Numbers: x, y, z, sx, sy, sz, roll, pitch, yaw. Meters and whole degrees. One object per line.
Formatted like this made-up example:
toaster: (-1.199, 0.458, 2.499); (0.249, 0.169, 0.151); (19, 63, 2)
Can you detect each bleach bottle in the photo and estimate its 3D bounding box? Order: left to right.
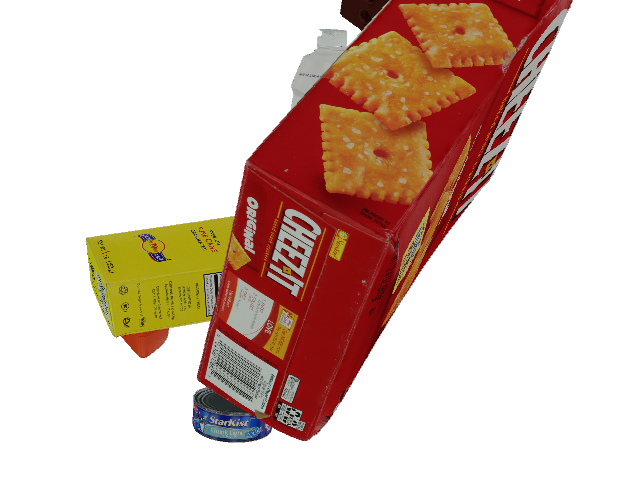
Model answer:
bleach bottle: (0.012, -0.093, 1.118); (0.103, 0.251, 0.067); (13, 16, 34)

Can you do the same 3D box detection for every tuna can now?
tuna can: (-0.092, 0.181, 1.122); (0.086, 0.034, 0.086); (4, 12, -1)

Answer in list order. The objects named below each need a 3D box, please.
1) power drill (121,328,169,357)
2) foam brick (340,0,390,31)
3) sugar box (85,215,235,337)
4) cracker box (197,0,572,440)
power drill: (-0.089, 0.046, 0.955); (0.187, 0.057, 0.185); (-15, 26, -27)
foam brick: (0.054, -0.200, 0.828); (0.051, 0.053, 0.078); (-38, -24, -28)
sugar box: (-0.066, 0.017, 0.737); (0.176, 0.048, 0.093); (-12, 24, -17)
cracker box: (0.034, -0.030, 0.508); (0.072, 0.213, 0.164); (31, -39, 10)
